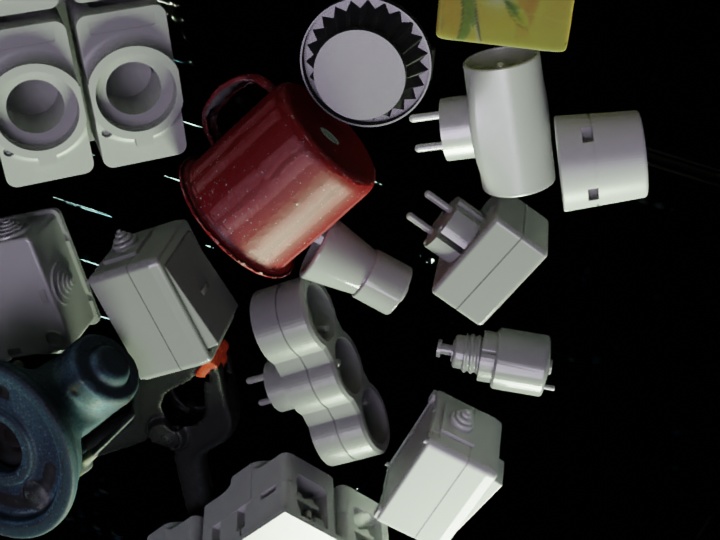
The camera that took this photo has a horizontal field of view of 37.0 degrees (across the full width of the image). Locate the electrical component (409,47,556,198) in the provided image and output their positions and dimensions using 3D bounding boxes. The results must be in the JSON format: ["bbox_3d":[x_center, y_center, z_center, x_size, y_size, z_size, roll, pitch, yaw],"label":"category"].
[{"bbox_3d":[0.069,-0.084,0.621,0.079,0.044,0.077,-6,117,14],"label":"electrical component"}]

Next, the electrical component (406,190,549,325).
[{"bbox_3d":[0.065,-0.019,0.655,0.077,0.047,0.065,35,119,-9],"label":"electrical component"}]

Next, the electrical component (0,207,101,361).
[{"bbox_3d":[-0.237,0.013,0.729,0.100,0.048,0.099,-9,113,14],"label":"electrical component"}]

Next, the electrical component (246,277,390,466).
[{"bbox_3d":[-0.040,0.073,0.723,0.074,0.052,0.138,-18,114,20],"label":"electrical component"}]

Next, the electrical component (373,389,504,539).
[{"bbox_3d":[0.060,0.133,0.732,0.061,0.061,0.096,27,120,-4],"label":"electrical component"}]

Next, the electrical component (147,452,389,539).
[{"bbox_3d":[-0.080,0.214,0.787,0.186,0.060,0.105,-37,124,26],"label":"electrical component"}]

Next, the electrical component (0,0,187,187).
[{"bbox_3d":[-0.163,-0.147,0.592,0.105,0.060,0.186,-14,122,-16],"label":"electrical component"}]

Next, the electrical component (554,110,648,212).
[{"bbox_3d":[0.137,-0.063,0.614,0.047,0.055,0.055,-6,117,10],"label":"electrical component"}]

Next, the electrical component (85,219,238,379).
[{"bbox_3d":[-0.128,0.012,0.701,0.061,0.061,0.096,-16,115,18],"label":"electrical component"}]

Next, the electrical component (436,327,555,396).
[{"bbox_3d":[0.089,0.057,0.697,0.078,0.040,0.040,9,120,6],"label":"electrical component"}]

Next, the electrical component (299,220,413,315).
[{"bbox_3d":[0.000,0.000,0.683,0.065,0.044,0.044,28,120,-11],"label":"electrical component"}]
